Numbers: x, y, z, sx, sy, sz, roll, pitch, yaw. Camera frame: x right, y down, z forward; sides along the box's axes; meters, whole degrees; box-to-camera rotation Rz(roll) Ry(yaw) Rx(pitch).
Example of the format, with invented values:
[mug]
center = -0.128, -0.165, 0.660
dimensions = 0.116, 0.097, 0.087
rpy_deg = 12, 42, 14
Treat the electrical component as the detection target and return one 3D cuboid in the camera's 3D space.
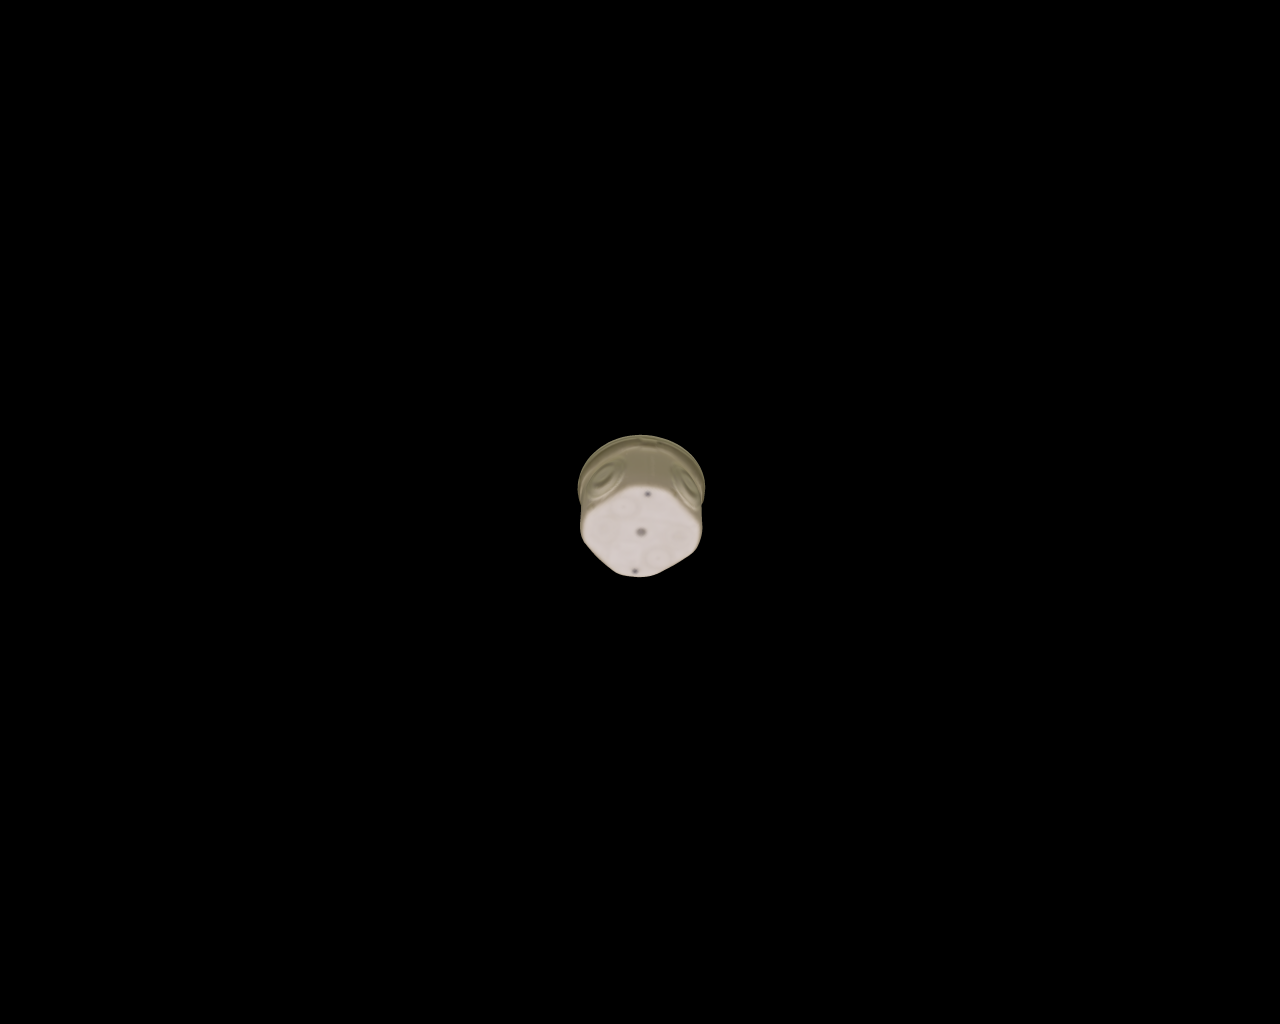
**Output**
[electrical component]
center = 0.001, -0.003, 0.650
dimensions = 0.080, 0.080, 0.051
rpy_deg = 0, 38, 0
